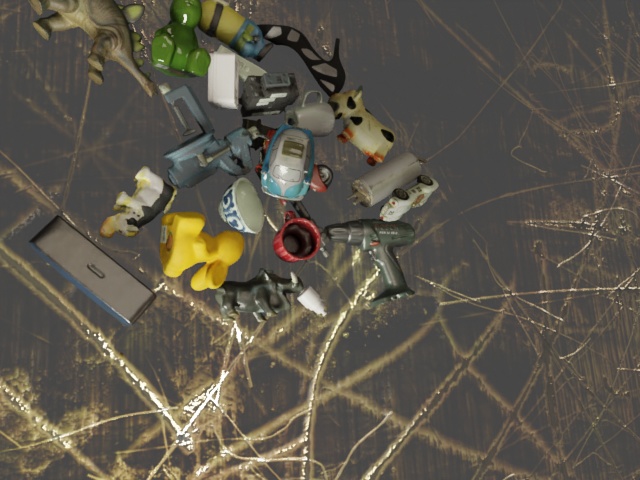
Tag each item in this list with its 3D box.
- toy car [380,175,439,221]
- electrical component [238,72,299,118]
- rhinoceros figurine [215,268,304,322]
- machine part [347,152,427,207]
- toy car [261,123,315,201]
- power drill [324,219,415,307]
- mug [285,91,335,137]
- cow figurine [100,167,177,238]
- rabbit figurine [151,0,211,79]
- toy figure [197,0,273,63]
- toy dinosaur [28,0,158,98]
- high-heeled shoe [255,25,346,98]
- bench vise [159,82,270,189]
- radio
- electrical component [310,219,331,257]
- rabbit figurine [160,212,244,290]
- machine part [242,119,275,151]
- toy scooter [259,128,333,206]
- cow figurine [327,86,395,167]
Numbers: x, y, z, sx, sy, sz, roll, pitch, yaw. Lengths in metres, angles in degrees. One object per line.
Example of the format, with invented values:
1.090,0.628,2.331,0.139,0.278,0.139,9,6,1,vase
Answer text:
0.215,-0.100,1.294,0.056,0.073,0.202,47,45,13,toy car
-0.114,-0.330,1.211,0.115,0.134,0.058,-13,83,-25,electrical component
-0.128,0.116,1.144,0.190,0.073,0.112,-5,69,-20,rhinoceros figurine
0.163,-0.149,1.311,0.243,0.079,0.079,-33,91,-24,machine part
-0.058,-0.165,1.098,0.109,0.103,0.161,14,84,-8,toy car
0.129,0.049,1.258,0.232,0.086,0.207,-10,74,-26,power drill
-0.027,-0.287,1.238,0.107,0.081,0.109,-19,126,-43,mug
-0.368,-0.060,1.091,0.098,0.068,0.167,35,69,-17,cow figurine
-0.291,-0.440,1.156,0.121,0.159,0.170,13,93,-20,rabbit figurine
-0.199,-0.480,1.237,0.180,0.082,0.089,36,50,-18,toy figure
-0.501,-0.494,1.118,0.471,0.105,0.198,47,58,-16,toy dinosaur
-0.056,-0.436,1.310,0.249,0.086,0.145,10,105,-2,high-heeled shoe
-0.247,-0.228,1.133,0.224,0.129,0.240,-30,109,-6,bench vise
-0.420,0.065,1.004,0.229,0.131,0.073,42,67,-8,radio
-0.003,-0.004,1.219,0.021,0.063,0.094,-36,94,-25,electrical component
-0.231,0.021,1.102,0.173,0.122,0.162,3,80,-40,rabbit figurine
-0.116,-0.236,1.243,0.139,0.039,0.084,11,69,-17,machine part
-0.070,-0.154,1.183,0.184,0.075,0.135,44,72,-4,toy scooter
0.100,-0.287,1.313,0.195,0.085,0.127,38,74,-7,cow figurine
